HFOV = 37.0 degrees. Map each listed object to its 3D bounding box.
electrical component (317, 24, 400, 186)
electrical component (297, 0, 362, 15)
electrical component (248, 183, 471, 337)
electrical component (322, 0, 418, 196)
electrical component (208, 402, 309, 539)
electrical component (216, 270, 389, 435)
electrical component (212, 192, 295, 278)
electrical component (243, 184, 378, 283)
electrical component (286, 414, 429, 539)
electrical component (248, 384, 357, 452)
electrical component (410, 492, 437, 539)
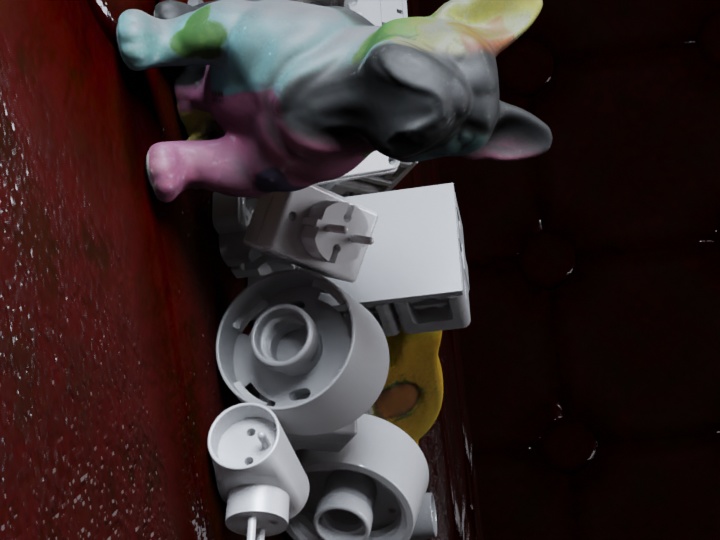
[{"bbox_3d":[-0.033,-0.116,0.772,0.056,0.109,0.108,3,-77,56],"label":"electrical component"},{"bbox_3d":[-0.041,-0.206,0.934,0.063,0.081,0.042,107,-11,-46],"label":"electrical component"},{"bbox_3d":[0.000,0.000,0.774,0.061,0.150,0.089,68,17,-58],"label":"electrical component"},{"bbox_3d":[-0.003,-0.158,0.999,0.105,0.060,0.186,-44,-138,52],"label":"electrical component"},{"bbox_3d":[-0.060,0.132,0.637,0.077,0.044,0.079,72,14,-52],"label":"electrical component"},{"bbox_3d":[-0.037,0.050,0.672,0.064,0.099,0.099,54,30,-62],"label":"electrical component"},{"bbox_3d":[-0.059,-0.028,0.718,0.078,0.057,0.058,65,20,-64],"label":"electrical component"},{"bbox_3d":[-0.020,-0.024,0.652,0.077,0.066,0.047,11,-99,57],"label":"electrical component"},{"bbox_3d":[-0.008,0.162,0.766,0.060,0.108,0.108,-72,155,-56],"label":"electrical component"},{"bbox_3d":[-0.044,0.099,0.726,0.076,0.066,0.047,124,-31,-56],"label":"electrical component"},{"bbox_3d":[0.035,0.231,1.078,0.044,0.077,0.079,70,15,-57],"label":"electrical component"}]
